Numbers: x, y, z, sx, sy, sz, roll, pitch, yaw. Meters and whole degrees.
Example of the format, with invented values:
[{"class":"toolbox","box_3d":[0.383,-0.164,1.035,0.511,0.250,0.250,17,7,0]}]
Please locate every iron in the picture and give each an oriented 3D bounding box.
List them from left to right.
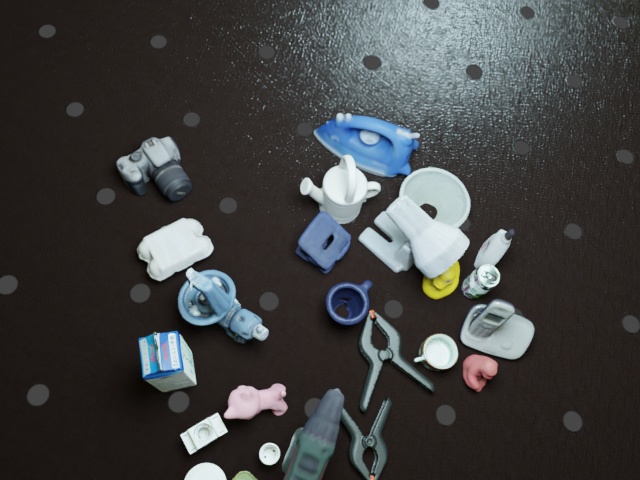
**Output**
[{"class":"iron","box_3d":[0.111,-0.249,1.359,0.258,0.141,0.119,18,69,1]}]

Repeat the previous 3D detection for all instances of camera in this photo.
[{"class":"camera","box_3d":[-0.365,-0.152,1.296,0.143,0.101,0.136,-34,76,-16]}]

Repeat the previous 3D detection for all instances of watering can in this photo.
[{"class":"watering can","box_3d":[0.047,-0.114,1.273,0.173,0.194,0.101,-24,73,-14]}]

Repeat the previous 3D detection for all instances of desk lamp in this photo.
[{"class":"desk lamp","box_3d":[0.198,-0.002,1.235,0.203,0.213,0.118,40,71,10]}]

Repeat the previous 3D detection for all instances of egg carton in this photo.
[{"class":"egg carton","box_3d":[-0.316,0.019,1.252,0.150,0.069,0.107,-30,75,-15]}]

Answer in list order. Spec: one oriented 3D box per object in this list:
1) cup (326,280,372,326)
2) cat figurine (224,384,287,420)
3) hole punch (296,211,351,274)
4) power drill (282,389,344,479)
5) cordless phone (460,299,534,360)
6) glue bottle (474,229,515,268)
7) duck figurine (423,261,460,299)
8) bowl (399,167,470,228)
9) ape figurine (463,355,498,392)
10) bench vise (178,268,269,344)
[{"class":"cup","box_3d":[0.063,0.137,1.232,0.091,0.095,0.118,44,71,11]},{"class":"cat figurine","box_3d":[-0.127,0.318,1.132,0.128,0.118,0.067,-9,70,-9]},{"class":"hole punch","box_3d":[0.012,0.005,1.280,0.101,0.091,0.109,34,70,8]},{"class":"power drill","box_3d":[-0.019,0.396,1.065,0.075,0.208,0.230,21,69,3]},{"class":"cordless phone","box_3d":[0.387,0.180,1.200,0.147,0.185,0.094,16,68,1]},{"class":"glue bottle","box_3d":[0.394,0.012,1.271,0.037,0.173,0.078,24,69,4]},{"class":"duck figurine","box_3d":[0.280,0.078,1.282,0.077,0.086,0.105,38,70,9]},{"class":"bowl","box_3d":[0.261,-0.081,1.346,0.167,0.075,0.167,2,69,-5]},{"class":"ape figurine","box_3d":[0.344,0.275,1.210,0.078,0.092,0.076,-19,72,-12]},{"class":"bench vise","box_3d":[-0.193,0.119,1.146,0.207,0.220,0.121,15,68,0]}]
